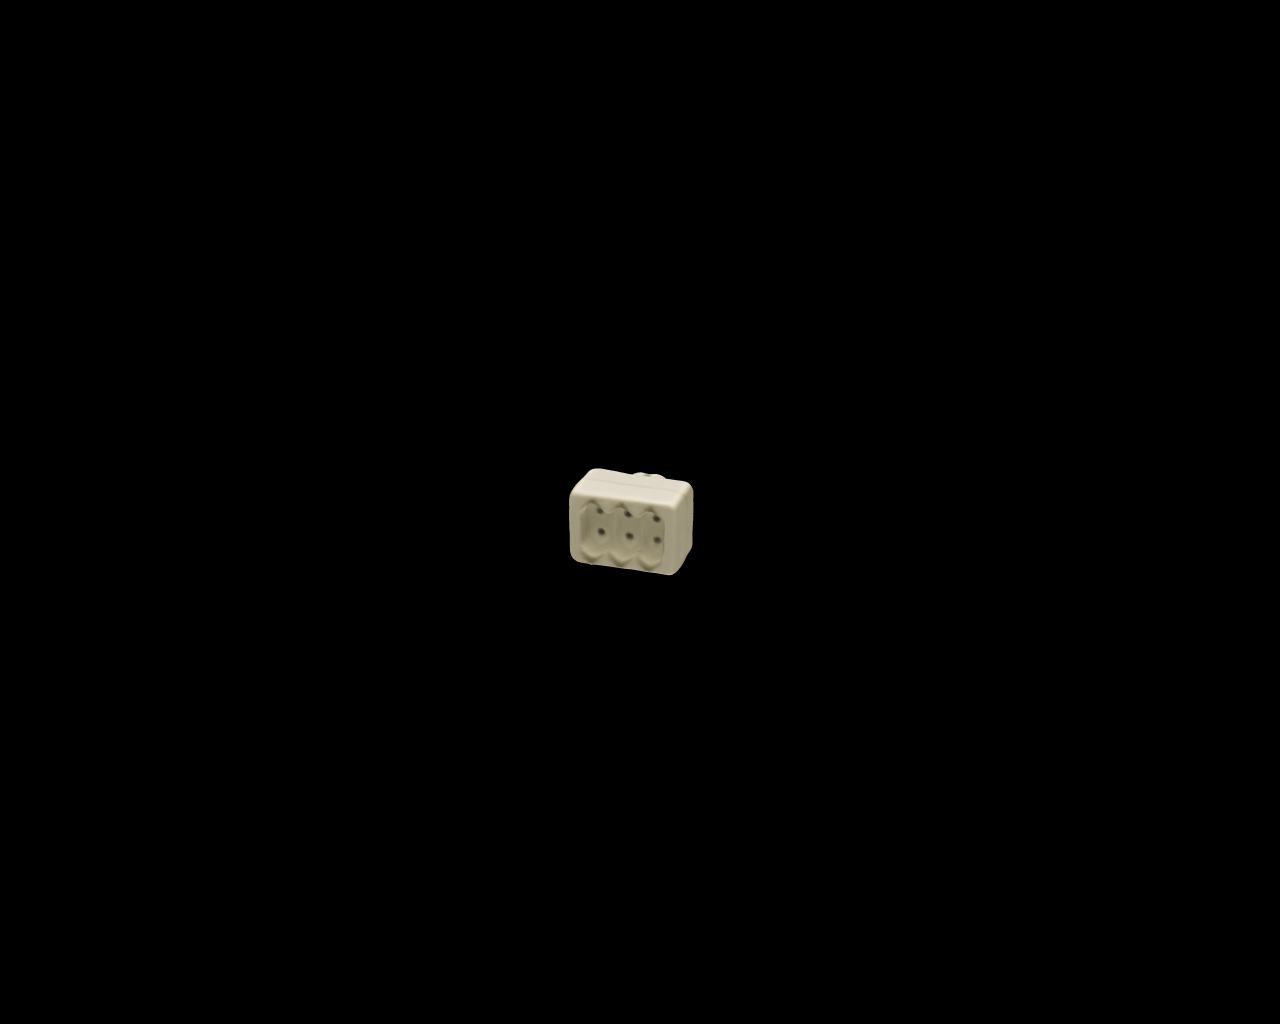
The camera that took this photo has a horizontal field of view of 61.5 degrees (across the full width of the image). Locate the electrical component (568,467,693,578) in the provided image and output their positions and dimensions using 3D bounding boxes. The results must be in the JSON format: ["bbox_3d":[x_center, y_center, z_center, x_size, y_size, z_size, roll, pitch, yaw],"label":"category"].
[{"bbox_3d":[0.001,-0.003,0.650,0.066,0.047,0.077,8,28,16],"label":"electrical component"}]
